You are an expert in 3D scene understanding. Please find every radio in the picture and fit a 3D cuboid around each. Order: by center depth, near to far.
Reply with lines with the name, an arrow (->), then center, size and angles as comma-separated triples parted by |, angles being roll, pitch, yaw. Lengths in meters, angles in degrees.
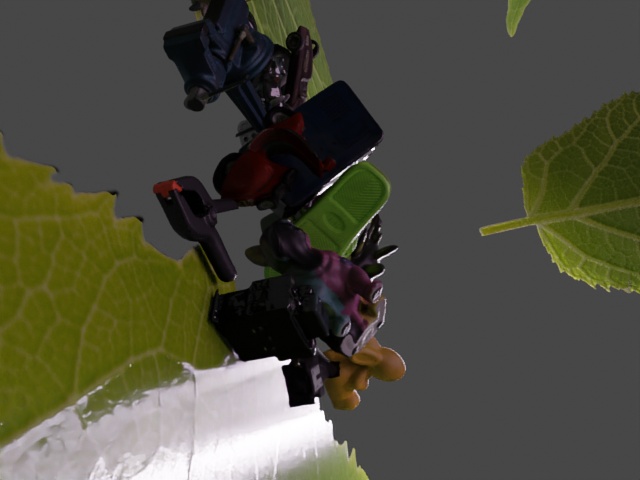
radio -> -0.014, -0.149, 0.889 | 0.131, 0.229, 0.073 | 50, -18, 3

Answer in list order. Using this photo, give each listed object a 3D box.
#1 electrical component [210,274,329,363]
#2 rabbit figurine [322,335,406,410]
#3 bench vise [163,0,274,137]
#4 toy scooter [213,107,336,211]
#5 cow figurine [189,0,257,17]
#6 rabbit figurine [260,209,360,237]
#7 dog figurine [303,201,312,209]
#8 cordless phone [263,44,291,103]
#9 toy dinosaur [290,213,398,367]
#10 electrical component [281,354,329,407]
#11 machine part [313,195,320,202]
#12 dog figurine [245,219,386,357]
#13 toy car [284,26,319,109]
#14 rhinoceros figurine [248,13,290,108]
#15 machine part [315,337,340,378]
electrical component -> -0.059, 0.104, 0.696 | 0.114, 0.134, 0.058 | 64, 19, -44
rabbit figurine -> 0.092, 0.261, 1.140 | 0.122, 0.173, 0.162 | -76, 154, -58
bench vise -> -0.127, -0.242, 0.815 | 0.240, 0.129, 0.224 | 55, 26, -50
toy scooter -> -0.058, -0.107, 0.782 | 0.184, 0.135, 0.075 | -53, 163, -19
cow figurine -> -0.162, -0.425, 0.890 | 0.195, 0.127, 0.085 | -113, -175, -66
rabbit figurine -> -0.002, -0.003, 0.991 | 0.159, 0.170, 0.121 | -5, 82, -77
dog figurine -> -0.016, -0.148, 1.058 | 0.121, 0.190, 0.172 | 40, 39, 18
cordless phone -> -0.101, -0.291, 1.111 | 0.146, 0.089, 0.184 | 45, 51, -69
toy dinosaur -> 0.040, 0.083, 1.025 | 0.105, 0.198, 0.471 | 35, 48, -2
electrical component -> -0.022, 0.236, 0.927 | 0.119, 0.048, 0.074 | -6, 83, -78
machine part -> -0.014, -0.113, 1.271 | 0.201, 0.087, 0.200 | -38, 114, -79
dog figurine -> -0.011, 0.061, 0.823 | 0.219, 0.108, 0.191 | 37, -18, 26
toy car -> -0.042, -0.323, 1.085 | 0.089, 0.053, 0.202 | -11, 116, -63
rhinoceros figurine -> -0.117, -0.301, 0.938 | 0.073, 0.112, 0.190 | -62, 129, -76
machine part -> -0.007, 0.221, 1.029 | 0.138, 0.039, 0.084 | 49, 19, -41
